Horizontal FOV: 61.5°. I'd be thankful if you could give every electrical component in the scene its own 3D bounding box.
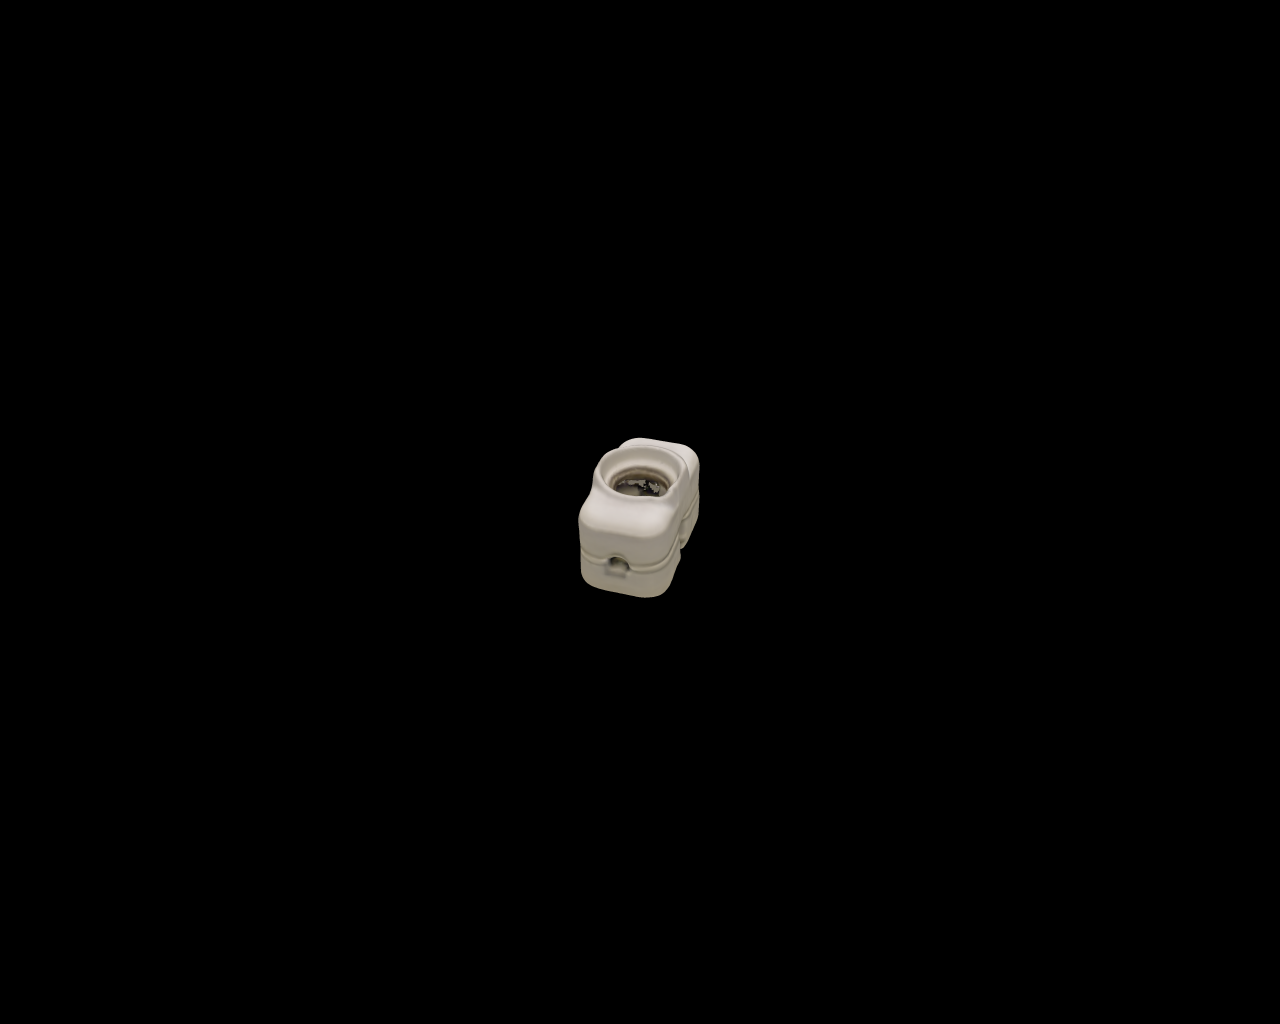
[{"bbox_3d":[0.001,-0.003,0.650,0.054,0.059,0.095,11,39,14],"label":"electrical component"}]
